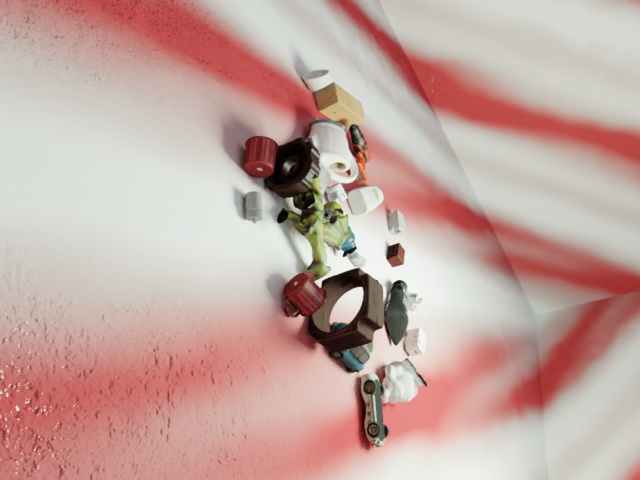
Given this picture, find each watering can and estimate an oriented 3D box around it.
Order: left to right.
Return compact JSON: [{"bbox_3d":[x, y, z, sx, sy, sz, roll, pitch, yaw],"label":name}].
[{"bbox_3d":[0.006,-0.314,1.726,0.345,0.103,0.229,18,55,-42],"label":"watering can"}]

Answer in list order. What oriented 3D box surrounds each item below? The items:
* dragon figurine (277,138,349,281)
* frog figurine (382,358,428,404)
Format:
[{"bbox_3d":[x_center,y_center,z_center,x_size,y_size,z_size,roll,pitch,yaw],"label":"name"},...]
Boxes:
[{"bbox_3d":[0.005,-0.076,1.518,0.239,0.122,0.417,36,58,-45],"label":"dragon figurine"},{"bbox_3d":[0.240,0.462,1.628,0.161,0.123,0.135,-35,115,-23],"label":"frog figurine"}]
